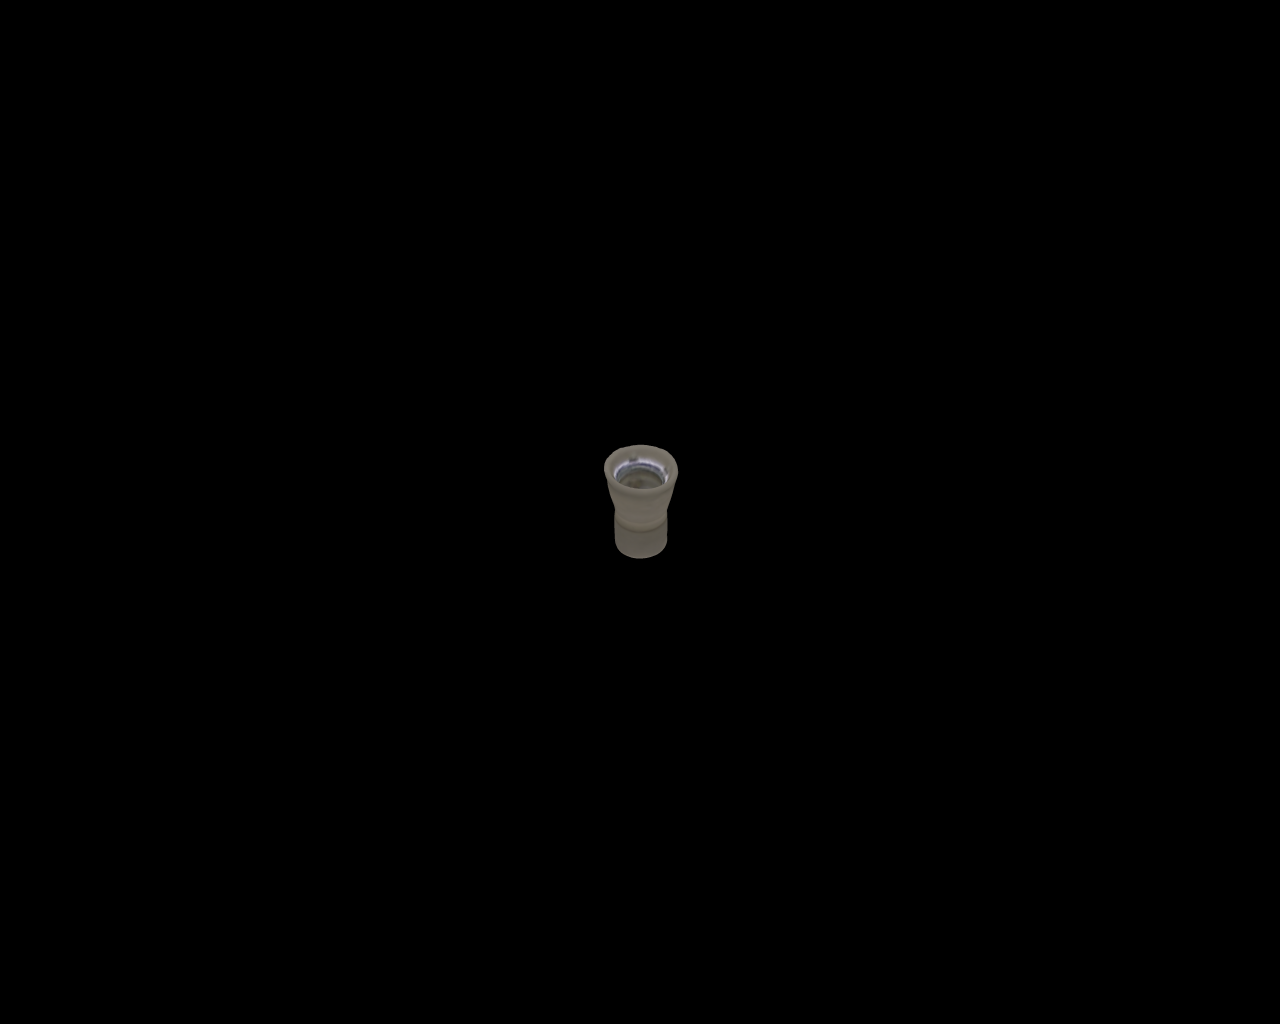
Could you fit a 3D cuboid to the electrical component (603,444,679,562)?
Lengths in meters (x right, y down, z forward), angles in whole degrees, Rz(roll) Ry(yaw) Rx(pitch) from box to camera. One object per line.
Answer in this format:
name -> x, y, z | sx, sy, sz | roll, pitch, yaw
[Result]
electrical component -> 0.001, -0.003, 0.650 | 0.044, 0.065, 0.044 | 0, 41, 0
